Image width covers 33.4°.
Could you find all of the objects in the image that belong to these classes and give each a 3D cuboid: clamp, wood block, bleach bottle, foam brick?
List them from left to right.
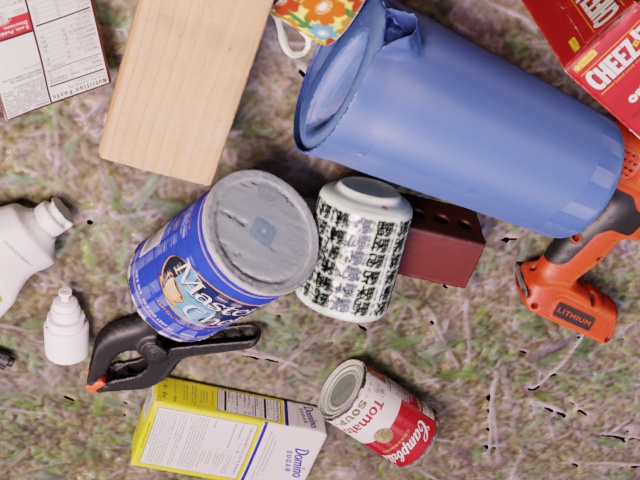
[{"bbox_3d":[-0.315,0.051,0.921,0.251,0.068,0.102,-35,134,6],"label":"bleach bottle"},{"bbox_3d":[-0.143,0.096,0.992,0.120,0.039,0.172,41,117,-21],"label":"clamp"},{"bbox_3d":[-0.093,-0.156,0.785,0.090,0.091,0.206,14,123,-13],"label":"wood block"},{"bbox_3d":[0.097,0.001,0.929,0.078,0.053,0.051,12,123,-12],"label":"foam brick"}]

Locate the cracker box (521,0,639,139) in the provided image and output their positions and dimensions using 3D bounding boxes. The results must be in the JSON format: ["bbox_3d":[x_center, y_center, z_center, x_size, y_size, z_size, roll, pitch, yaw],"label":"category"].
[{"bbox_3d":[0.251,-0.120,0.786,0.213,0.164,0.072,35,114,-25],"label":"cracker box"}]

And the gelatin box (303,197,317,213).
[{"bbox_3d":[-0.006,0.001,0.938,0.089,0.030,0.073,10,123,-11],"label":"gelatin box"}]

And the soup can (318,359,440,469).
[{"bbox_3d":[0.057,0.168,1.035,0.102,0.068,0.069,36,116,-24],"label":"soup can"}]

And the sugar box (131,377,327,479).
[{"bbox_3d":[-0.090,0.194,1.060,0.176,0.048,0.093,13,124,-17],"label":"sugar box"}]

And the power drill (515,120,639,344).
[{"bbox_3d":[0.276,0.001,0.939,0.184,0.057,0.188,24,117,-15],"label":"power drill"}]

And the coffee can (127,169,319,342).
[{"bbox_3d":[-0.081,0.016,0.867,0.102,0.102,0.141,30,145,-22],"label":"coffee can"}]

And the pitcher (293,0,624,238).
[{"bbox_3d":[0.105,-0.086,0.835,0.242,0.149,0.145,21,106,-21],"label":"pitcher"}]

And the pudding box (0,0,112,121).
[{"bbox_3d":[-0.211,-0.155,0.789,0.089,0.039,0.113,-25,131,-25],"label":"pudding box"}]

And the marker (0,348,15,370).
[{"bbox_3d":[-0.342,0.093,0.989,0.121,0.020,0.020,24,120,-19],"label":"marker"}]
